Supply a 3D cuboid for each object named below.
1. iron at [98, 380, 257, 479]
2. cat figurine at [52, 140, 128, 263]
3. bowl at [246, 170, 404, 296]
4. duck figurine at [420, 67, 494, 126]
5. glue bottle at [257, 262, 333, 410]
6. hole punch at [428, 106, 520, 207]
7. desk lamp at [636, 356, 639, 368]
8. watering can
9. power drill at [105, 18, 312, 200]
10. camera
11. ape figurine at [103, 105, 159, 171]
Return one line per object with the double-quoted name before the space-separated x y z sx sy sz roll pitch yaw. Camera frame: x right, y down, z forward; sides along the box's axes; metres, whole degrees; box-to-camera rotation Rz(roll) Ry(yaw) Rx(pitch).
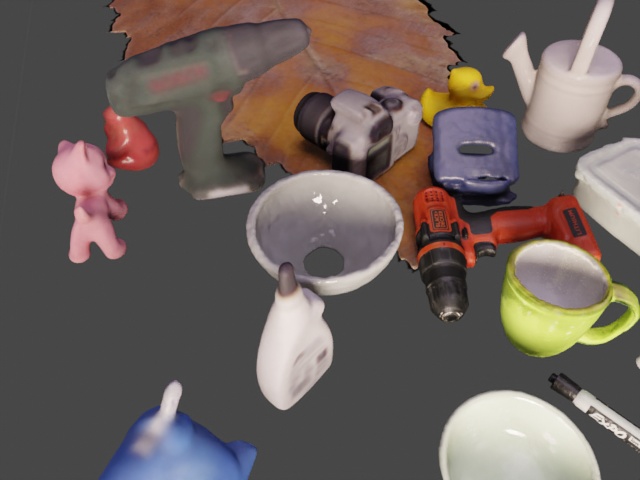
"iron" -0.144 0.223 0.383 0.118 0.141 0.258 16 50 15
"cat figurine" -0.267 -0.056 0.654 0.067 0.118 0.127 -11 49 -9
"bowl" 0.006 0.002 0.627 0.167 0.075 0.167 0 48 1
"duck figurine" 0.194 -0.202 0.802 0.104 0.086 0.077 17 50 15
"glue bottle" -0.023 0.077 0.493 0.037 0.173 0.078 33 56 27
"hole punch" 0.192 -0.103 0.709 0.108 0.091 0.101 1 48 2
"desk lamp" 0.362 0.056 0.480 0.118 0.214 0.203 -8 48 -6
"watering can" 0.327 -0.220 0.744 0.172 0.194 0.101 4 48 5
"power drill" -0.120 -0.152 0.678 0.230 0.208 0.075 -10 48 -8
"camera" 0.043 -0.158 0.754 0.136 0.101 0.143 35 57 28
"ape figurine" -0.253 -0.139 0.746 0.076 0.092 0.078 20 51 18
